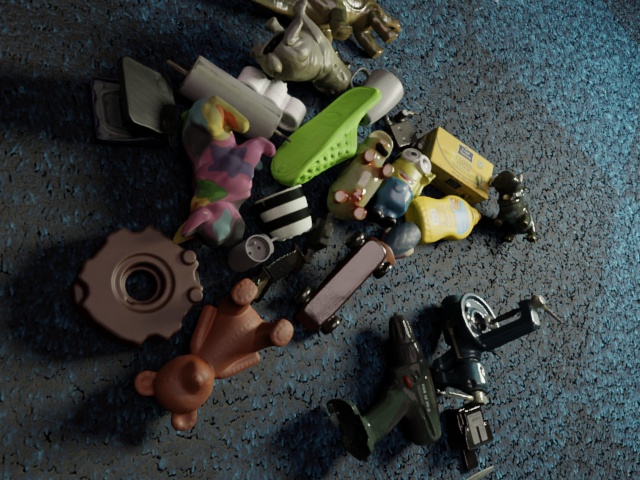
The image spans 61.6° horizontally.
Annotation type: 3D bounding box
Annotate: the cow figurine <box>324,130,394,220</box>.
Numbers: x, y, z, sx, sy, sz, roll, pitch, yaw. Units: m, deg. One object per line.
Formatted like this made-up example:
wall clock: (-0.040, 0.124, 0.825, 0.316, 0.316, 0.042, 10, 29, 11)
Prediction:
cow figurine: (0.077, -0.123, 1.011, 0.085, 0.127, 0.195, 37, 74, -16)

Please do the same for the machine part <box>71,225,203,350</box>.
machine part: (-0.259, 0.066, 0.774, 0.179, 0.056, 0.179, 9, 71, -27)

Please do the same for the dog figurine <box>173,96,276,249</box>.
dog figurine: (-0.177, -0.094, 0.845, 0.191, 0.108, 0.219, 41, 61, -16)

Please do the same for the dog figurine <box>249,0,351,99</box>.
dog figurine: (-0.019, -0.311, 0.985, 0.190, 0.121, 0.172, 43, 58, -34)

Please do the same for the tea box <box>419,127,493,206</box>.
tea box: (0.290, -0.156, 1.169, 0.169, 0.068, 0.098, 27, 63, -21)

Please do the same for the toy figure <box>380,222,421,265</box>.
toy figure: (0.131, 0.020, 1.024, 0.154, 0.064, 0.057, -35, 134, -29)

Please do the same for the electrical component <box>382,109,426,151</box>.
electrical component: (0.180, -0.229, 1.138, 0.078, 0.045, 0.102, -14, 83, -35)

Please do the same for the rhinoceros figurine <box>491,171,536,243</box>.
rhinoceros figurine: (0.433, -0.072, 1.190, 0.190, 0.073, 0.112, 50, 53, -41)

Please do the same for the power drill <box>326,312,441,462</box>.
power drill: (0.112, 0.264, 0.932, 0.207, 0.086, 0.232, -20, 89, -42)

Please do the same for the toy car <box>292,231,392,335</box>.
toy car: (0.038, 0.075, 0.936, 0.089, 0.053, 0.202, 46, 78, -10)

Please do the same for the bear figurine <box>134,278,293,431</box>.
bear figurine: (-0.153, 0.165, 0.766, 0.120, 0.132, 0.196, 51, 50, -5)

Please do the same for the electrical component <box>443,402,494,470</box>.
electrical component: (0.284, 0.372, 1.015, 0.075, 0.048, 0.119, -1, 74, -31)

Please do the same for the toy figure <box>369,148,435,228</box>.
toy figure: (0.152, -0.105, 1.064, 0.082, 0.089, 0.180, 44, 66, -28)

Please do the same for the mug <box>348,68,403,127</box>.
mug: (0.101, -0.290, 1.090, 0.109, 0.081, 0.107, 43, 67, -19)

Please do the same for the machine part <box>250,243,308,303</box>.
machine part: (-0.078, 0.058, 0.881, 0.039, 0.084, 0.139, 41, 45, 16)

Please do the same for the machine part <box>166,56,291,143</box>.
machine part: (-0.152, -0.235, 0.919, 0.243, 0.079, 0.079, 29, 62, -21)

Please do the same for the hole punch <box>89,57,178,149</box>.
hole punch: (-0.288, -0.204, 0.833, 0.115, 0.092, 0.142, 11, 64, -61)

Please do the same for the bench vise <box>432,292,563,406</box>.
bench vise: (0.307, 0.178, 0.982, 0.128, 0.240, 0.224, 33, 42, -25)

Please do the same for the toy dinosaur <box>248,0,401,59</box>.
toy dinosaur: (0.006, -0.465, 1.076, 0.471, 0.105, 0.198, -12, 74, -42)

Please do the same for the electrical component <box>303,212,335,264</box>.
electrical component: (-0.002, -0.003, 0.946, 0.021, 0.063, 0.094, 30, 62, -21)
